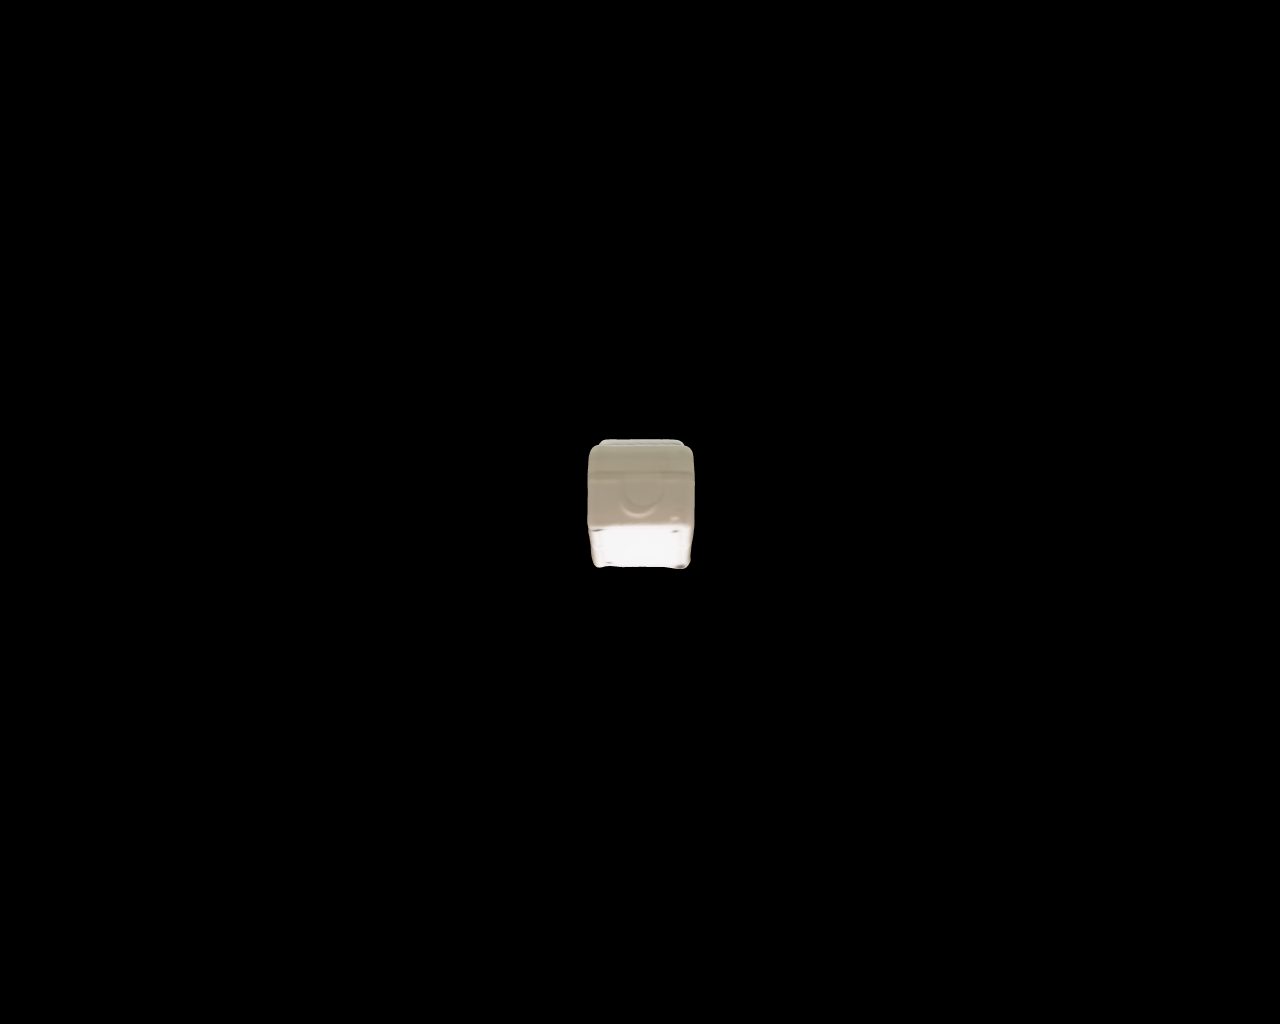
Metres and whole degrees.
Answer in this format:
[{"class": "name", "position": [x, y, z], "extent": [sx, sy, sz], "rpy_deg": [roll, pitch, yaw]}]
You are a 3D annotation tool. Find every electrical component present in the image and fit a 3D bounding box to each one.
[{"class": "electrical component", "position": [0.001, -0.003, 0.650], "extent": [0.062, 0.061, 0.096], "rpy_deg": [0, -21, 0]}]
